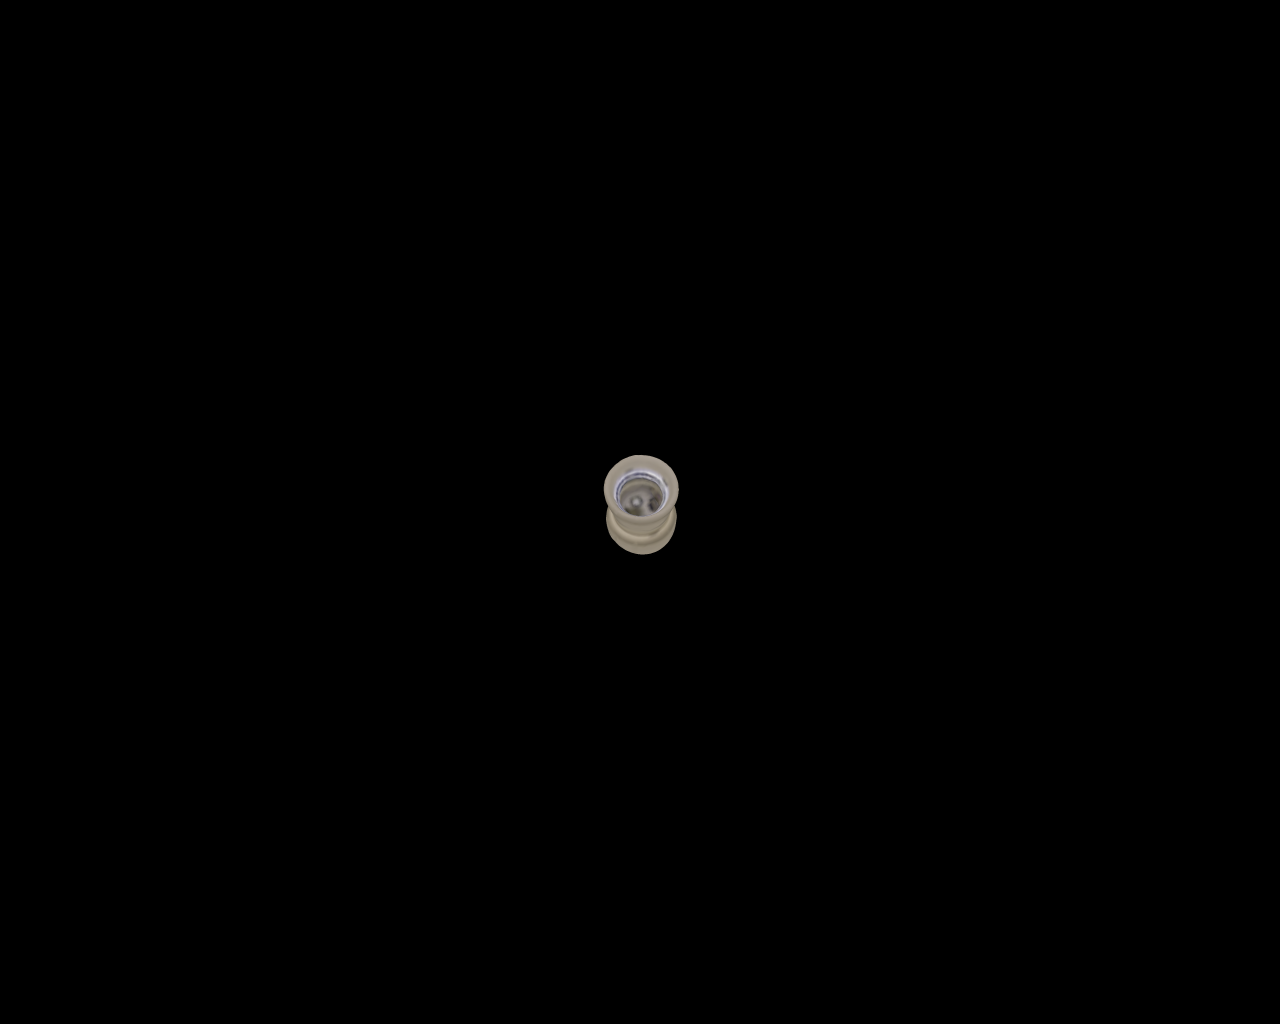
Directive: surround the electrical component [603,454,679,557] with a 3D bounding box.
[{"bbox_3d":[0.001,-0.003,0.650,0.045,0.045,0.055,0,-27,0],"label":"electrical component"}]
